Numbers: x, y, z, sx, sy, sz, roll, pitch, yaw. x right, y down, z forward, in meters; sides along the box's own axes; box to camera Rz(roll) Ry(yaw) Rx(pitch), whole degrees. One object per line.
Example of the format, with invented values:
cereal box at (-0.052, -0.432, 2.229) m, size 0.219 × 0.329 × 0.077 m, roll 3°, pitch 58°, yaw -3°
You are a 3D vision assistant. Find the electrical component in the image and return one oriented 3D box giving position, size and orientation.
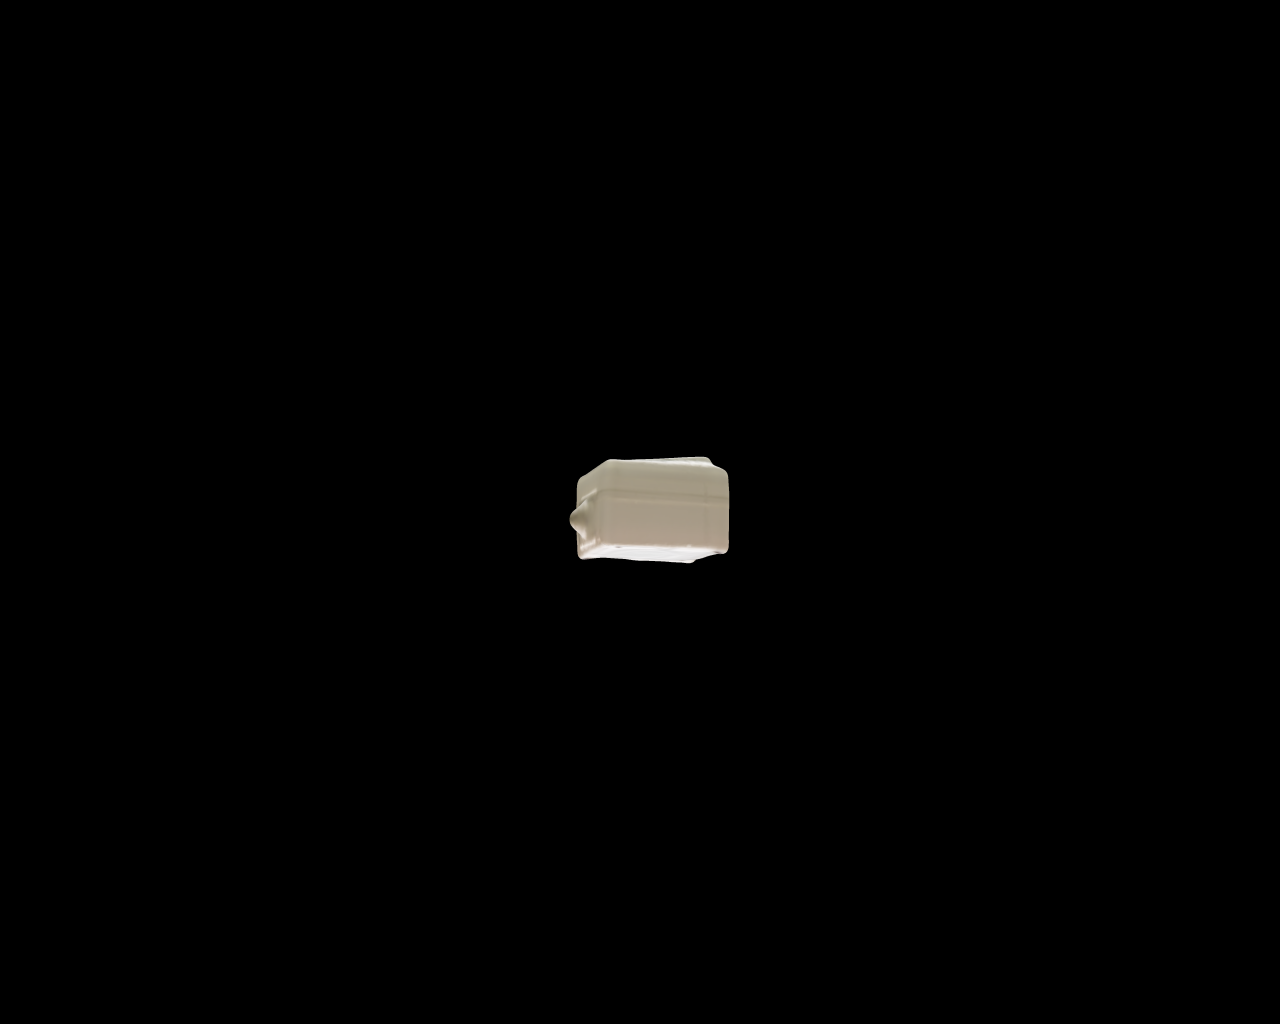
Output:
electrical component at (0.001, -0.003, 0.650) m, size 0.096 × 0.061 × 0.061 m, roll 4°, pitch -11°, yaw -20°
